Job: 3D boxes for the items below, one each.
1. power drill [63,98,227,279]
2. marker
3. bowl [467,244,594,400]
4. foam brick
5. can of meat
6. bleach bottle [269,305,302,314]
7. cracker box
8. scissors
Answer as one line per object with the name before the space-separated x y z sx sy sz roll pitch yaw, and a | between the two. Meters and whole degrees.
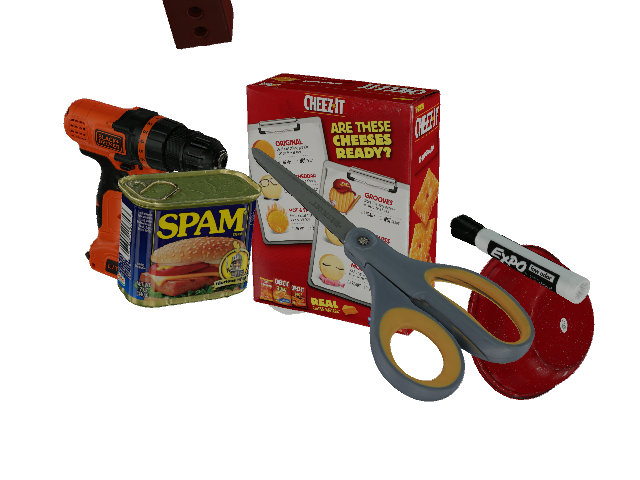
power drill | -0.175 -0.042 1.083 0.185 0.188 0.057 19 32 25
marker | 0.139 0.011 0.762 0.020 0.020 0.121 0 23 -43
bowl | 0.227 0.084 1.086 0.161 0.162 0.055 0 -1 -33
foam brick | -0.110 -0.217 0.947 0.053 0.051 0.078 -7 -41 5
can of meat | -0.098 -0.002 0.787 0.101 0.084 0.058 -6 26 -30
bleach bottle | -0.016 -0.040 1.286 0.102 0.251 0.068 -12 27 -33
cracker box | 0.021 -0.036 0.969 0.164 0.214 0.072 11 24 26
scissors | 0.019 0.019 0.587 0.202 0.016 0.096 29 52 17
